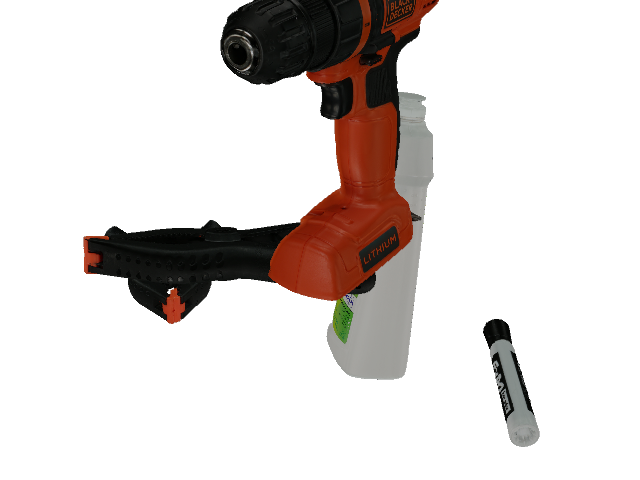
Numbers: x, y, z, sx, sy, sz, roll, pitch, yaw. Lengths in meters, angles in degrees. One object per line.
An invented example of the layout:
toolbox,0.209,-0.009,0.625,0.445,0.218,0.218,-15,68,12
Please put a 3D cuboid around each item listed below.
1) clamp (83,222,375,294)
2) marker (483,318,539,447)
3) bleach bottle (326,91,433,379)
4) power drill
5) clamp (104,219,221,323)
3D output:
clamp,-0.065,0.012,0.780,0.209,0.036,0.165,-2,11,-14
marker,0.127,0.091,0.717,0.020,0.020,0.121,0,31,-1
bleach bottle,0.058,-0.008,0.950,0.068,0.251,0.102,4,19,-12
power drill,0.009,-0.064,0.600,0.057,0.188,0.184,21,34,28
clamp,-0.140,0.024,1.048,0.120,0.039,0.172,-14,33,-15
